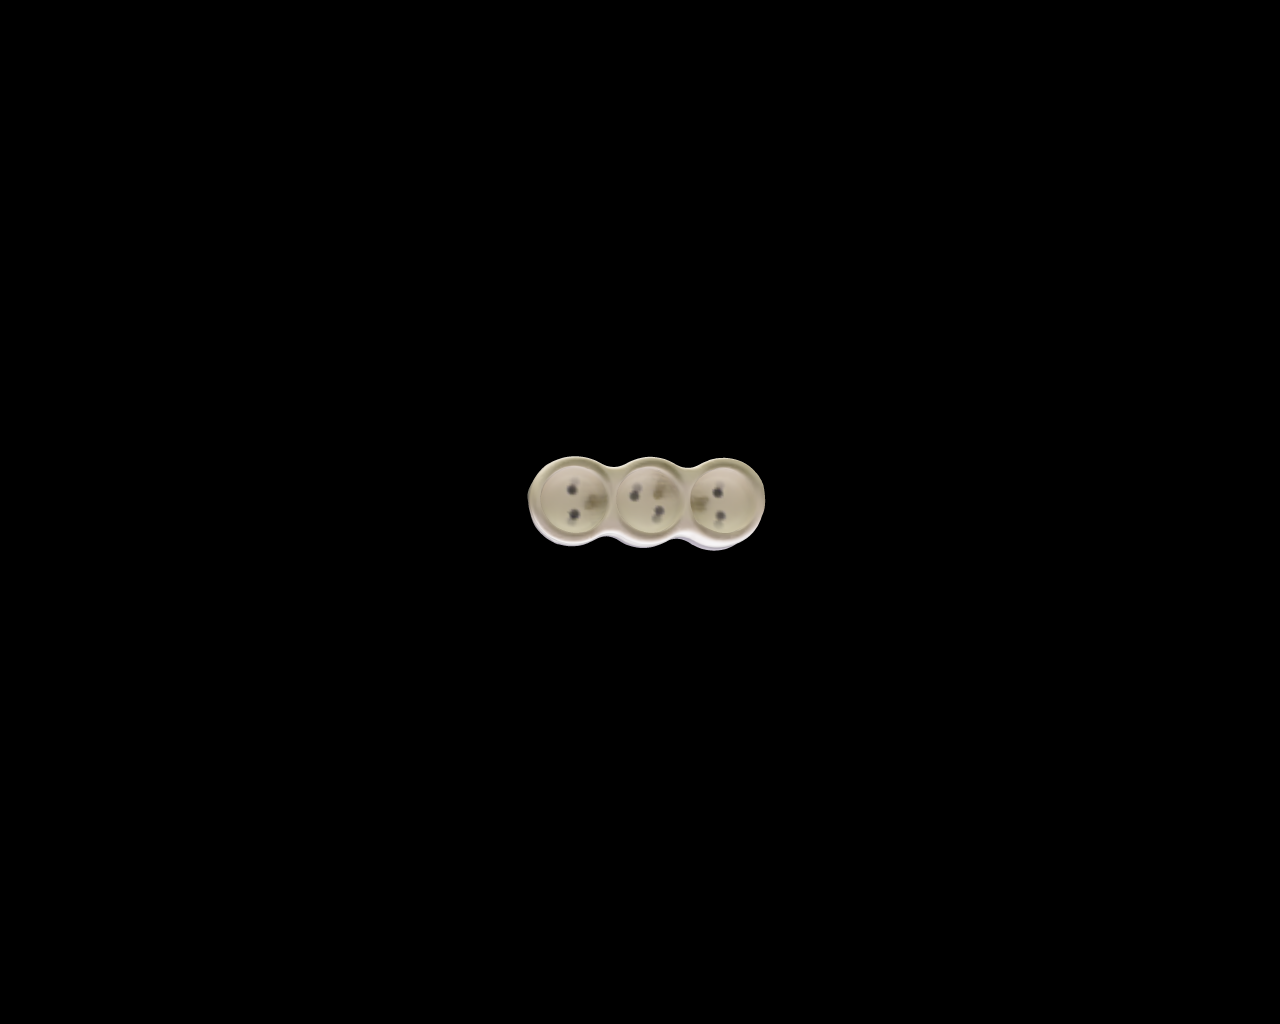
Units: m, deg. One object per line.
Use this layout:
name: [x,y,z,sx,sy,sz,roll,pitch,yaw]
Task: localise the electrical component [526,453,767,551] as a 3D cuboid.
electrical component: [0.001,-0.003,0.650,0.138,0.052,0.073,1,-7,-9]
